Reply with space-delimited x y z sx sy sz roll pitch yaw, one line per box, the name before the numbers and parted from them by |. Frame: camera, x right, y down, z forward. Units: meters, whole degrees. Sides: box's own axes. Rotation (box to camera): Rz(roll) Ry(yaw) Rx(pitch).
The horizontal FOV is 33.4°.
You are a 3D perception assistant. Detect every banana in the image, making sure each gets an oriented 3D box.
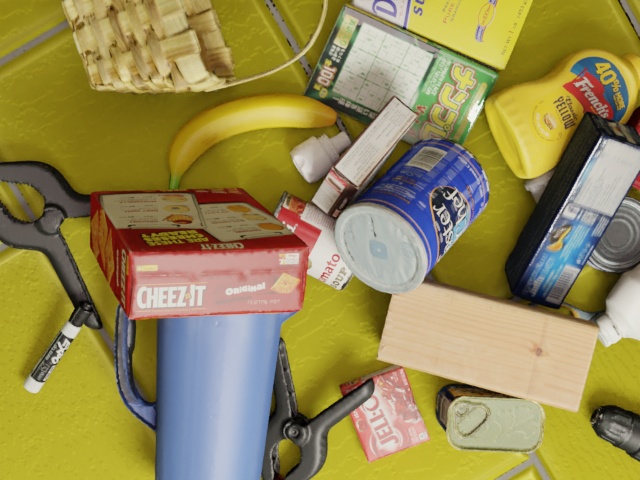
banana | -0.082 -0.117 1.125 0.198 0.037 0.069 -24 109 -1

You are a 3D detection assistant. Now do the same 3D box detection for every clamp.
clamp | -0.029 0.191 1.141 0.120 0.039 0.171 33 101 16
clamp | -0.269 -0.028 1.117 0.210 0.036 0.164 37 89 -9

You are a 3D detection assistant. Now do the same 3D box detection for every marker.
marker | -0.273 0.111 1.119 0.020 0.020 0.121 35 107 -5

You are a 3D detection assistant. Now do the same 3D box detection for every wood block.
wood block | 0.172 0.104 1.104 0.206 0.090 0.091 15 92 10

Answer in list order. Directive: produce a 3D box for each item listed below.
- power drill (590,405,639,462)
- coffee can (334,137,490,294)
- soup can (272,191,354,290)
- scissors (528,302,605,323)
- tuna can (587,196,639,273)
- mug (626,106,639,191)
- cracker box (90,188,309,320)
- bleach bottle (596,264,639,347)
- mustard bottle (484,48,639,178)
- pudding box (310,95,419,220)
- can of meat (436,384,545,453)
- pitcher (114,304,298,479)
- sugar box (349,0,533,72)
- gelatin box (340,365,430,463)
power drill | 0.408 0.169 1.164 0.184 0.057 0.188 26 95 -9
coffee can | 0.094 -0.026 1.074 0.103 0.103 0.140 50 50 -5
soup can | -0.007 0.001 1.119 0.102 0.068 0.068 28 92 -5
scissors | 0.313 0.105 1.173 0.201 0.016 0.096 1 95 -4
tuna can | 0.318 -0.007 1.157 0.086 0.034 0.086 0 94 -4
mug | 0.361 -0.101 1.124 0.081 0.093 0.117 31 102 0
cracker box | -0.124 0.008 1.023 0.164 0.214 0.072 -2 108 -20
bleach bottle | 0.402 0.036 1.138 0.251 0.068 0.102 -36 119 0
mustard bottle | 0.274 -0.147 1.124 0.191 0.058 0.096 -28 98 -12
pudding box | 0.045 -0.083 1.087 0.039 0.090 0.113 37 65 2
can of meat | 0.177 0.187 1.136 0.102 0.084 0.057 3 94 -4
pitcher | -0.120 0.154 1.098 0.144 0.149 0.243 -2 99 -45
sugar box | 0.127 -0.253 1.122 0.176 0.048 0.093 21 93 -6
gelatin box | 0.070 0.187 1.156 0.073 0.030 0.089 -20 94 -1
